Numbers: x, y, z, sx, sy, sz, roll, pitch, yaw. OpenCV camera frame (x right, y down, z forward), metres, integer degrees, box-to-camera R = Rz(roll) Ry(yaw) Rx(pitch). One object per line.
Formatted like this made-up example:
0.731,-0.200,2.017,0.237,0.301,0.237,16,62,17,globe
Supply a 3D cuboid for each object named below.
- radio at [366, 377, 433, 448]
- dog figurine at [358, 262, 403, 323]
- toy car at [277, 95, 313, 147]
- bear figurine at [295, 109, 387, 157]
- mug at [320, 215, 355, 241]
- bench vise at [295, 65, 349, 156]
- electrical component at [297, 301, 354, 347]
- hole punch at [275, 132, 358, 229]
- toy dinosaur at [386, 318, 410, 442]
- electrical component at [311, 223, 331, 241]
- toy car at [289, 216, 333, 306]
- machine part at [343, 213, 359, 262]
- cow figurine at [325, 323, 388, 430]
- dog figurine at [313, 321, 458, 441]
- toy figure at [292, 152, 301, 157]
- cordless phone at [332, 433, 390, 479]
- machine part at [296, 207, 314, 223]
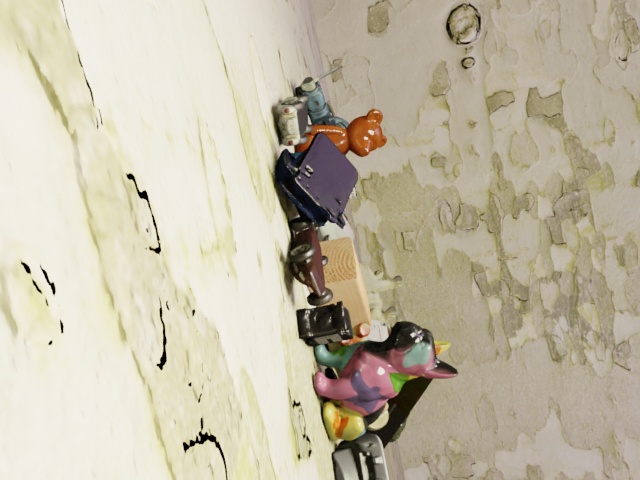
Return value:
0.148,0.315,1.132,0.229,0.073,0.131,-59,-172,15,radio
0.066,0.117,1.184,0.121,0.190,0.172,-6,-111,57,dog figurine
-0.047,-0.221,0.984,0.202,0.056,0.073,-79,164,-69,toy car
0.049,-0.191,1.142,0.120,0.196,0.132,74,9,-55,bear figurine
0.015,-0.040,1.127,0.107,0.081,0.110,66,-6,-31,mug
0.017,-0.268,1.283,0.223,0.129,0.241,86,-14,-53,bench vise
0.011,0.133,0.823,0.119,0.075,0.048,70,10,-67,electrical component
-0.016,-0.090,0.850,0.142,0.092,0.116,48,49,-30,hole punch
0.196,0.397,1.423,0.192,0.131,0.405,103,-4,-51,toy dinosaur
-0.002,-0.002,1.044,0.078,0.045,0.102,-93,169,-58,electrical component
-0.019,0.029,0.813,0.202,0.053,0.089,-95,167,-69,toy car
0.046,0.013,1.280,0.242,0.079,0.079,73,9,-48,machine part
0.067,0.257,0.989,0.127,0.085,0.195,-32,-100,60,cow figurine
0.104,0.219,0.844,0.108,0.219,0.191,-77,155,-66,dog figurine
-0.028,-0.134,1.008,0.064,0.058,0.154,44,2,11,toy figure
0.120,0.379,0.852,0.088,0.184,0.146,50,30,-67,cordless phone
-0.024,-0.065,0.959,0.084,0.039,0.139,63,6,3,machine part
